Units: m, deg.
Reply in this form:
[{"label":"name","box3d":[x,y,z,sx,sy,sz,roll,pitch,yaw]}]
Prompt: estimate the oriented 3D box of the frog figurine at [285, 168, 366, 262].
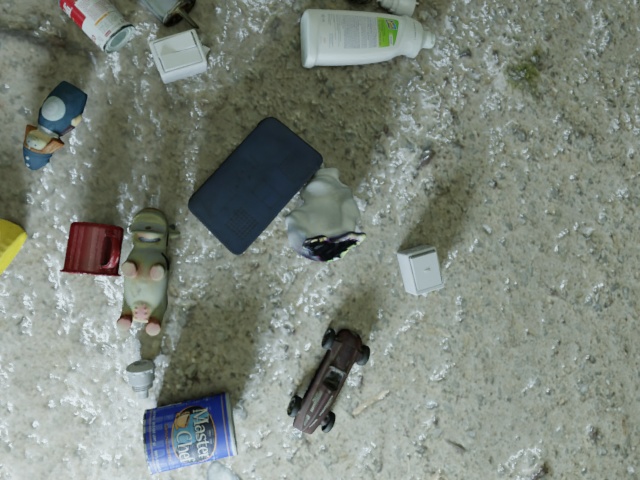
[{"label":"frog figurine","box3d":[0.003,-0.047,0.925,0.137,0.163,0.120,-14,-32,-3]}]
